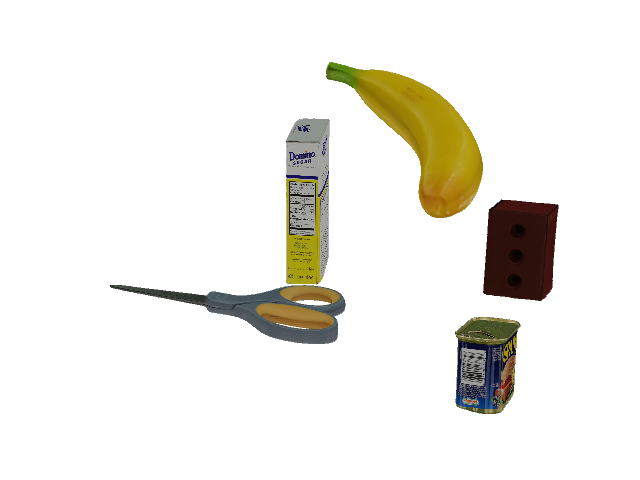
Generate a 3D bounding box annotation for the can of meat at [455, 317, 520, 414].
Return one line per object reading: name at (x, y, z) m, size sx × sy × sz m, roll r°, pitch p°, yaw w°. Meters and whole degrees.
can of meat at (0.183, 0.136, 1.173) m, size 0.057 × 0.084 × 0.102 m, roll 5°, pitch 10°, yaw 21°

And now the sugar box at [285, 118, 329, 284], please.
sugar box at (-0.015, -0.046, 1.244) m, size 0.048 × 0.176 × 0.093 m, roll 1°, pitch 22°, yaw 7°

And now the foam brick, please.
foam brick at (0.173, 0.008, 0.923) m, size 0.053 × 0.078 × 0.051 m, roll 6°, pitch 15°, yaw 21°

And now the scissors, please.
scissors at (-0.067, 0.047, 0.886) m, size 0.202 × 0.016 × 0.096 m, roll 14°, pitch 23°, yaw 28°

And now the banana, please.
banana at (0.063, -0.064, 0.672) m, size 0.069 × 0.037 × 0.198 m, roll -6°, pitch 31°, yaw -16°
